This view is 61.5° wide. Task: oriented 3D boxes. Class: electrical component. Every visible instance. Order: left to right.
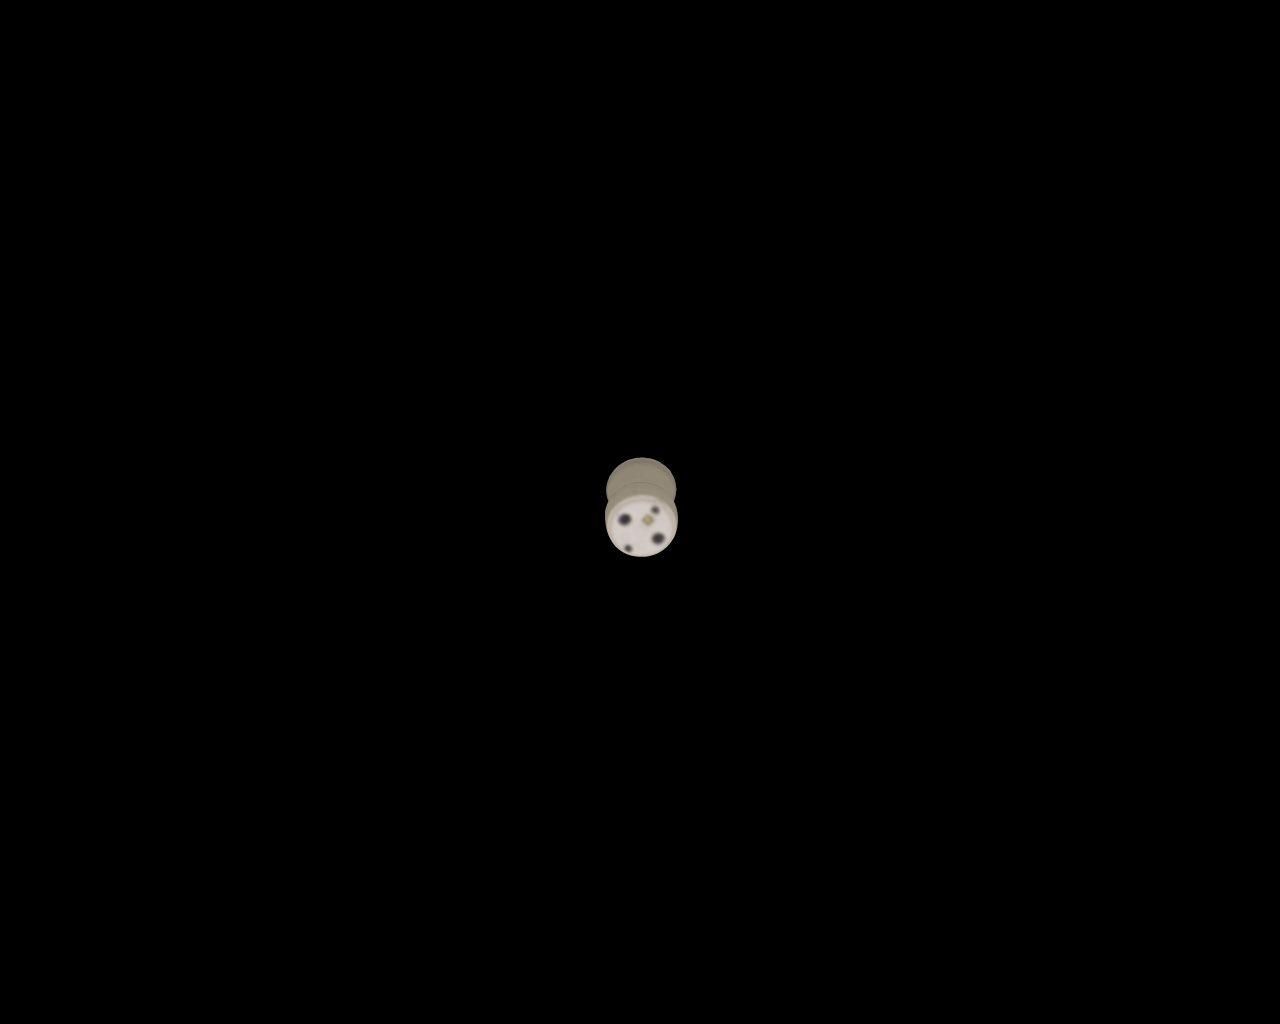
[{"bbox_3d":[0.001,-0.003,0.650,0.045,0.044,0.055,0,27,0],"label":"electrical component"}]
